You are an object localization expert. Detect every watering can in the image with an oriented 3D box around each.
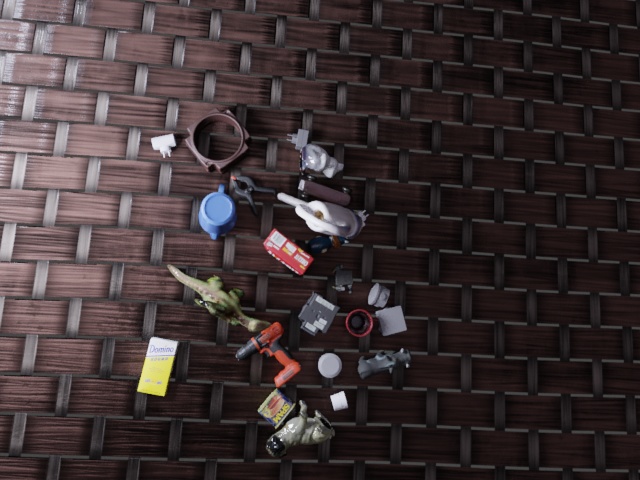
[{"bbox_3d":[0.005,-0.090,1.791,0.223,0.352,0.103,12,106,-35],"label":"watering can"}]

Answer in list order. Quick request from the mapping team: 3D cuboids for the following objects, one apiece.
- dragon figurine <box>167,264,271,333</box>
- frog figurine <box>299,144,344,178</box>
[{"bbox_3d":[-0.347,0.193,1.690,0.410,0.242,0.123,28,86,-3],"label":"dragon figurine"},{"bbox_3d":[0.009,-0.286,1.855,0.159,0.137,0.122,-2,93,-9],"label":"frog figurine"}]
